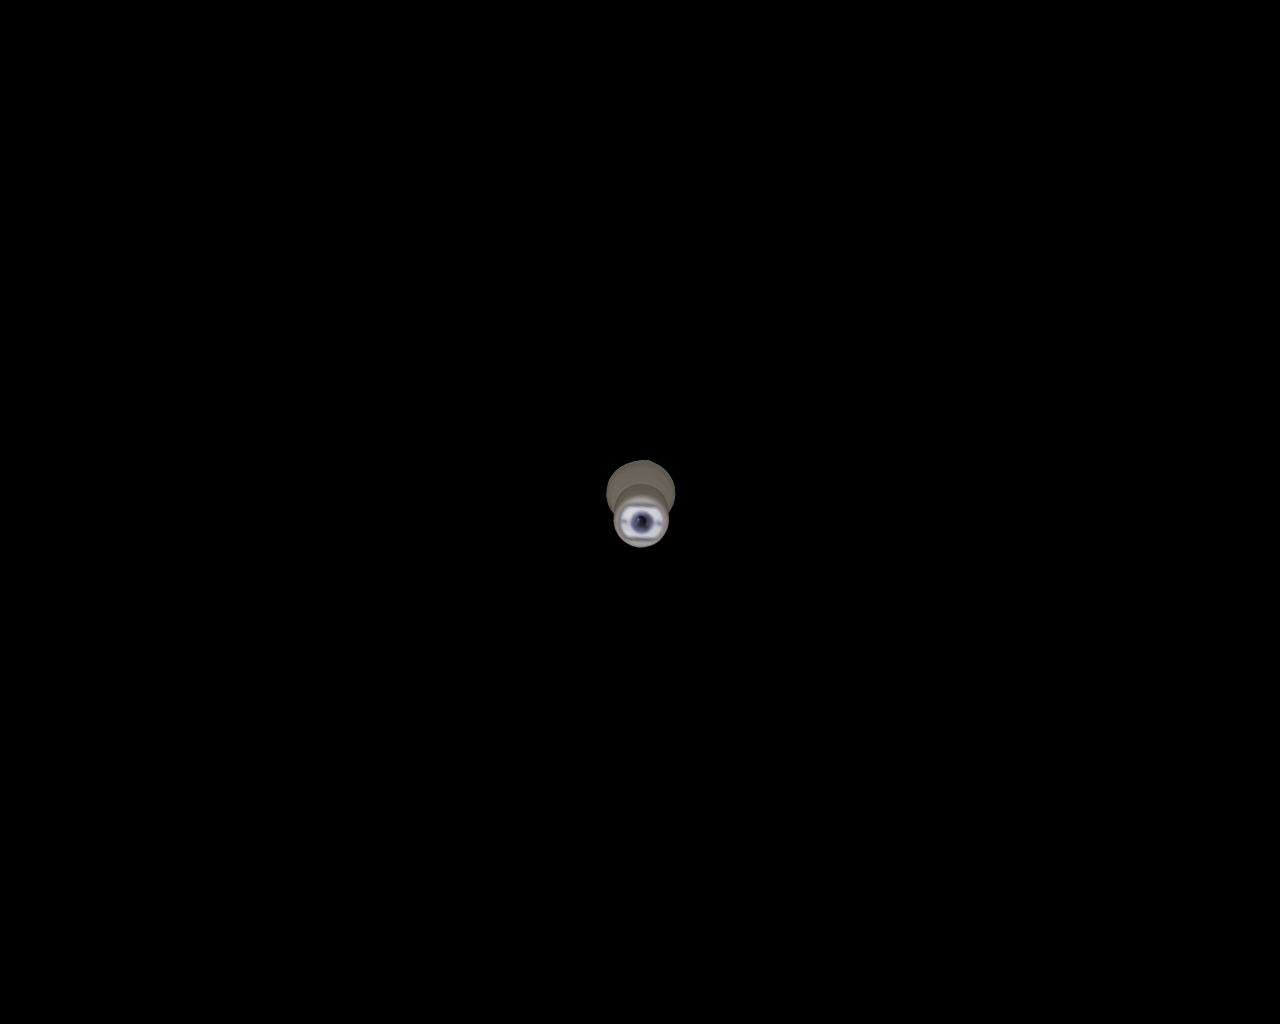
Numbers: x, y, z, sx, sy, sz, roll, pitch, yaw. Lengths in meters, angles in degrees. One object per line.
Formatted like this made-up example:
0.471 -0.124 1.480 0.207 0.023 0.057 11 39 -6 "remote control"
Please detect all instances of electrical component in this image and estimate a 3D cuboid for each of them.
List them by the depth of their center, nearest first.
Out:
0.001 -0.003 0.650 0.044 0.044 0.065 0 17 0 "electrical component"
